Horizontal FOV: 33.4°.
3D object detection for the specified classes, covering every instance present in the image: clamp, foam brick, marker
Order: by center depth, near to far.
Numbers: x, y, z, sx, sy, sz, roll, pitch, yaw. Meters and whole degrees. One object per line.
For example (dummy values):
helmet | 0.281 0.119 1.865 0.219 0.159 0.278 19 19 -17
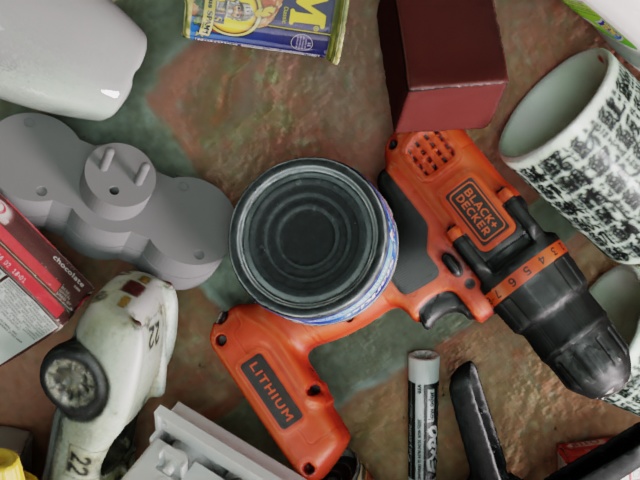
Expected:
foam brick | 0.062 -0.101 0.557 0.053 0.051 0.078 -4 68 -6
clamp | 0.128 0.158 0.641 0.120 0.039 0.171 13 118 18
marker | 0.063 0.127 0.653 0.020 0.020 0.121 -2 105 -6

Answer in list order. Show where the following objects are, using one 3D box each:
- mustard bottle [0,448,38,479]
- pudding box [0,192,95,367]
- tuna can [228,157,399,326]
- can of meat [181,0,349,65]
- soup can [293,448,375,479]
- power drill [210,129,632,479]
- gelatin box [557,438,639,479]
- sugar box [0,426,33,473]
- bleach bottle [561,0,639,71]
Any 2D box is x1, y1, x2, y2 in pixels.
mustard bottle | -0.165 0.190 0.553 0.096 0.058 0.192 17 117 19
pudding box | -0.186 0.023 0.562 0.114 0.039 0.090 -30 108 37
tuna can | -0.004 0.001 0.553 0.086 0.033 0.086 -2 80 12
can of meat | -0.025 -0.148 0.552 0.084 0.057 0.102 7 103 -5
soup can | 0.021 0.185 0.639 0.068 0.068 0.102 -33 106 3
power drill | 0.050 0.048 0.585 0.187 0.057 0.184 -37 78 4
gelatin box | 0.189 0.168 0.672 0.073 0.030 0.089 -7 105 -3
sugar box | -0.219 0.197 0.629 0.093 0.048 0.176 4 101 -6
bleach bottle | 0.136 -0.153 0.556 0.250 0.102 0.068 36 106 -20
